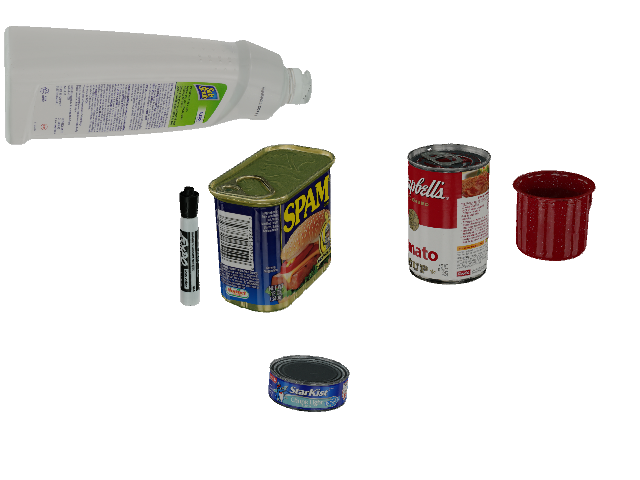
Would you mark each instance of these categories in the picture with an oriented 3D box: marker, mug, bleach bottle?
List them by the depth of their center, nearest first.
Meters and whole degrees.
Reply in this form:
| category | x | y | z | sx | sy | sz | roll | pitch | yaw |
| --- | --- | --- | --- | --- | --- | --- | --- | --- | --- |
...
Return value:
| category | x | y | z | sx | sy | sz | roll | pitch | yaw |
| --- | --- | --- | --- | --- | --- | --- | --- | --- | --- |
| bleach bottle | -0.133 | -0.127 | 0.891 | 0.250 | 0.068 | 0.103 | -1 | -30 | -16 |
| marker | -0.127 | 0.006 | 1.033 | 0.020 | 0.121 | 0.020 | 2 | 23 | -1 |
| mug | 0.278 | -0.032 | 1.250 | 0.117 | 0.081 | 0.093 | -24 | 31 | -39 |

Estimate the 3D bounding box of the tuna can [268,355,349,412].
| category | x | y | z | sx | sy | sz | roll | pitch | yaw |
| --- | --- | --- | --- | --- | --- | --- | --- | --- | --- |
| tuna can | -0.013 | 0.153 | 1.143 | 0.086 | 0.034 | 0.086 | 5 | 13 | -1 |

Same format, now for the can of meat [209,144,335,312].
| category | x | y | z | sx | sy | sz | roll | pitch | yaw |
| --- | --- | --- | --- | --- | --- | --- | --- | --- | --- |
| can of meat | -0.031 | -0.009 | 0.734 | 0.058 | 0.084 | 0.102 | 11 | 27 | 24 |

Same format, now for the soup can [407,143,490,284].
| category | x | y | z | sx | sy | sz | roll | pitch | yaw |
| --- | --- | --- | --- | --- | --- | --- | --- | --- | --- |
| soup can | 0.107 | -0.023 | 0.890 | 0.068 | 0.102 | 0.068 | -2 | 22 | 1 |
